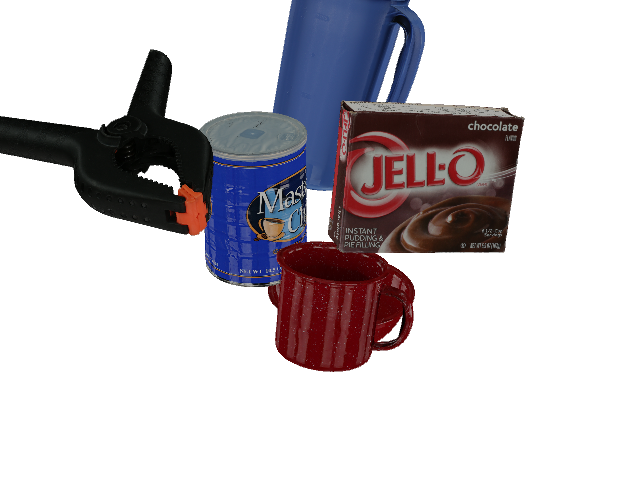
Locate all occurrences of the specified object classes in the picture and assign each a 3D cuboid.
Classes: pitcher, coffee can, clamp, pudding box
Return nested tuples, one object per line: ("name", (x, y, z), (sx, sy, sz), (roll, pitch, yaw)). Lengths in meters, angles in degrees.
("pitcher", (0.019, -0.181, 1.233), (0.145, 0.243, 0.149), (9, 23, -12))
("coffee can", (-0.064, -0.041, 1.032), (0.103, 0.140, 0.103), (0, 29, 0))
("clamp", (-0.130, -0.070, 0.741), (0.164, 0.036, 0.210), (-32, 46, -29))
("pudding box", (0.065, -0.040, 0.671), (0.113, 0.090, 0.039), (-1, 21, -14))

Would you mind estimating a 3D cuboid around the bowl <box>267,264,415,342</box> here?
("bowl", (0.022, 0.076, 1.181), (0.162, 0.055, 0.162), (1, 28, 0))

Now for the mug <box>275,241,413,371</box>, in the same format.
("mug", (0.018, 0.057, 0.869), (0.117, 0.081, 0.093), (10, 20, 11))
